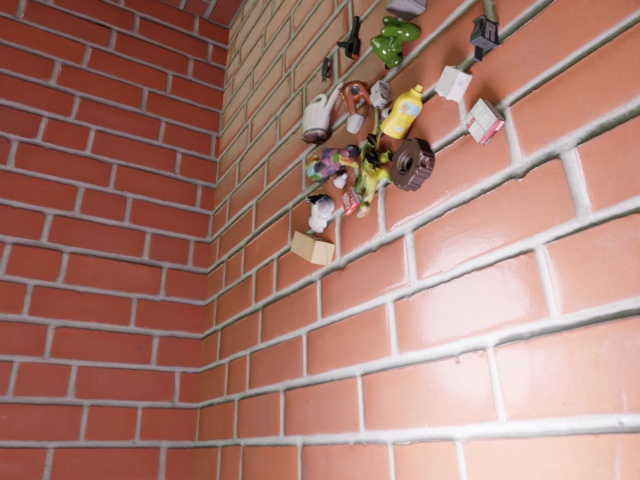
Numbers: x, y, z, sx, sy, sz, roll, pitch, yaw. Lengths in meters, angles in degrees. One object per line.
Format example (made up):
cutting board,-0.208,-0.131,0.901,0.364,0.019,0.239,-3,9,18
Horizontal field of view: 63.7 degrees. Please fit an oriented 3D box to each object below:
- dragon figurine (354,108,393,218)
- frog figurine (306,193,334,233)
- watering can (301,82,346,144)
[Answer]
dragon figurine,0.172,-0.263,1.886,0.238,0.122,0.420,129,152,-53
frog figurine,0.006,-0.107,2.129,0.138,0.124,0.157,19,131,54
watering can,0.005,-0.554,2.290,0.345,0.104,0.227,-17,64,58
